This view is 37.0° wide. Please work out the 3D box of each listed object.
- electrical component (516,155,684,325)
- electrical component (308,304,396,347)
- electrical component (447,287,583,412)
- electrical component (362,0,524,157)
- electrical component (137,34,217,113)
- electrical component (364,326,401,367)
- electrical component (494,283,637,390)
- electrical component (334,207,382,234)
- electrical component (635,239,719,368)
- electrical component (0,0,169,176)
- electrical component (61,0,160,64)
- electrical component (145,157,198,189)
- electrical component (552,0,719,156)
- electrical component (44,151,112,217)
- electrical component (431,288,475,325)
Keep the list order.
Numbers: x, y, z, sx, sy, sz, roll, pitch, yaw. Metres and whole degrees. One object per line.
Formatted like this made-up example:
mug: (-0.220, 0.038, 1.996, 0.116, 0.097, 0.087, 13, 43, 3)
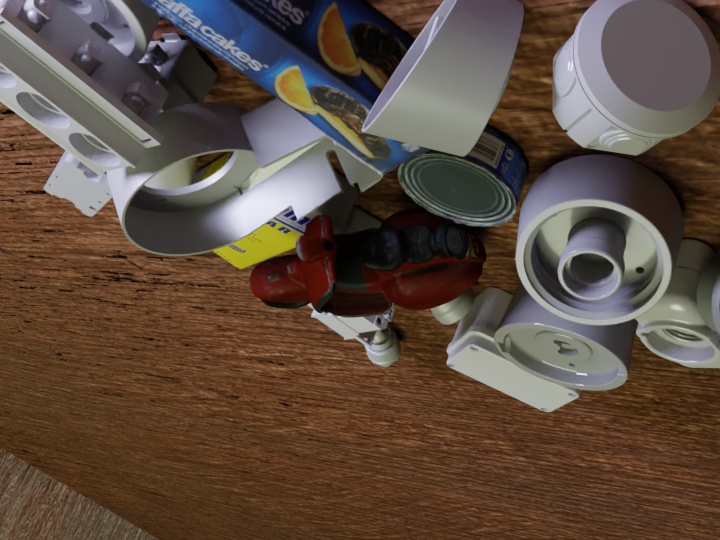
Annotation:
electrical component: (0.153, -0.013, 0.699, 0.108, 0.060, 0.108, 10, 127, 13)
electrical component: (-0.004, 0.034, 1.015, 0.081, 0.042, 0.064, 36, 150, -29)
electrical component: (0.141, 0.072, 0.944, 0.113, 0.057, 0.078, 25, 156, -5)
electrical component: (0.048, -0.112, 0.593, 0.064, 0.099, 0.099, 19, 157, -6)
electrical component: (-0.170, -0.132, 0.787, 0.121, 0.063, 0.078, 6, 151, 33)
electrical component: (0.020, 0.070, 1.078, 0.035, 0.035, 0.061, 14, 152, 21)
electrical component: (0.168, 0.044, 0.858, 0.108, 0.060, 0.108, 19, 156, 9)
electrical component: (0.000, 0.000, 0.895, 0.066, 0.076, 0.047, 30, 155, -16)
electrical component: (0.235, 0.029, 0.767, 0.054, 0.059, 0.095, -5, 144, 47)
electrical component: (-0.183, -0.121, 0.667, 0.079, 0.063, 0.121, -4, 145, 47)
electrical component: (-0.172, -0.186, 0.679, 0.108, 0.060, 0.108, 19, 156, 9)
electrical component: (-0.175, -0.103, 0.876, 0.079, 0.044, 0.077, 22, 156, 3)
electrical component: (0.141, -0.101, 0.557, 0.080, 0.080, 0.051, 26, 161, -7)
electrical component: (-0.231, -0.092, 0.936, 0.050, 0.055, 0.089, 32, 155, -19)
electrical component: (0.069, 0.018, 0.919, 0.046, 0.040, 0.040, 43, 150, -26)
